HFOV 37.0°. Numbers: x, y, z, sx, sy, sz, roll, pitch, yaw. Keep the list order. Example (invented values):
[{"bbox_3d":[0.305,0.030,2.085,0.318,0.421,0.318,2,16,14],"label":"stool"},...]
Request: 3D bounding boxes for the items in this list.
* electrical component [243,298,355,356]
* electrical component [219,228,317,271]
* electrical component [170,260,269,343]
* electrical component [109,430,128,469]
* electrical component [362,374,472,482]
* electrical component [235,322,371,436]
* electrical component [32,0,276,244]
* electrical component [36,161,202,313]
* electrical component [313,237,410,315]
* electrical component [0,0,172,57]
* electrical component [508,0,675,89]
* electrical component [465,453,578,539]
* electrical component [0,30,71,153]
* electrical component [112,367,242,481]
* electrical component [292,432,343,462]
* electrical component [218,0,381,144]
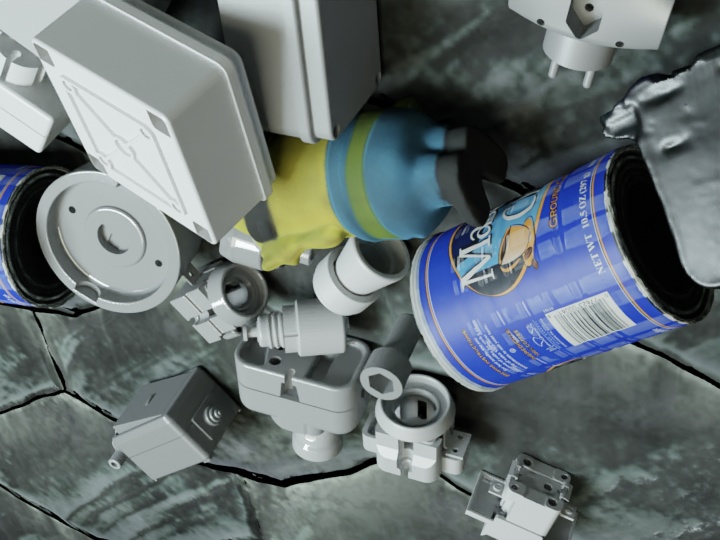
[{"bbox_3d":[-0.043,0.041,0.757,0.078,0.040,0.040,-5,132,-5],"label":"electrical component"},{"bbox_3d":[-0.060,-0.020,0.727,0.062,0.043,0.043,17,134,11],"label":"electrical component"},{"bbox_3d":[-0.099,0.020,0.781,0.055,0.048,0.066,-20,118,47],"label":"electrical component"},{"bbox_3d":[-0.197,0.145,0.928,0.035,0.061,0.035,14,133,15],"label":"electrical component"},{"bbox_3d":[0.041,0.113,0.784,0.078,0.058,0.057,13,136,16],"label":"electrical component"},{"bbox_3d":[-0.041,0.081,0.799,0.095,0.053,0.059,13,133,16],"label":"electrical component"},{"bbox_3d":[-0.110,-0.084,0.587,0.109,0.056,0.108,32,155,26],"label":"electrical component"},{"bbox_3d":[-0.162,-0.031,0.750,0.108,0.060,0.108,9,121,15],"label":"electrical component"},{"bbox_3d":[0.000,0.000,0.712,0.045,0.045,0.055,39,135,-9],"label":"electrical component"},{"bbox_3d":[-0.167,-0.177,0.631,0.109,0.056,0.108,36,135,-6],"label":"electrical component"},{"bbox_3d":[0.115,-0.127,0.542,0.077,0.043,0.079,19,135,11],"label":"electrical component"},{"bbox_3d":[0.126,0.175,0.808,0.081,0.042,0.063,22,132,7],"label":"electrical component"},{"bbox_3d":[-0.223,-0.134,0.703,0.083,0.047,0.075,35,137,-6],"label":"electrical component"},{"bbox_3d":[-0.150,0.123,0.885,0.096,0.061,0.061,-26,113,40],"label":"electrical component"},{"bbox_3d":[-0.032,0.120,0.840,0.040,0.040,0.046,15,127,15],"label":"electrical component"},{"bbox_3d":[-0.030,-0.135,0.585,0.057,0.078,0.113,13,133,21],"label":"electrical component"}]
